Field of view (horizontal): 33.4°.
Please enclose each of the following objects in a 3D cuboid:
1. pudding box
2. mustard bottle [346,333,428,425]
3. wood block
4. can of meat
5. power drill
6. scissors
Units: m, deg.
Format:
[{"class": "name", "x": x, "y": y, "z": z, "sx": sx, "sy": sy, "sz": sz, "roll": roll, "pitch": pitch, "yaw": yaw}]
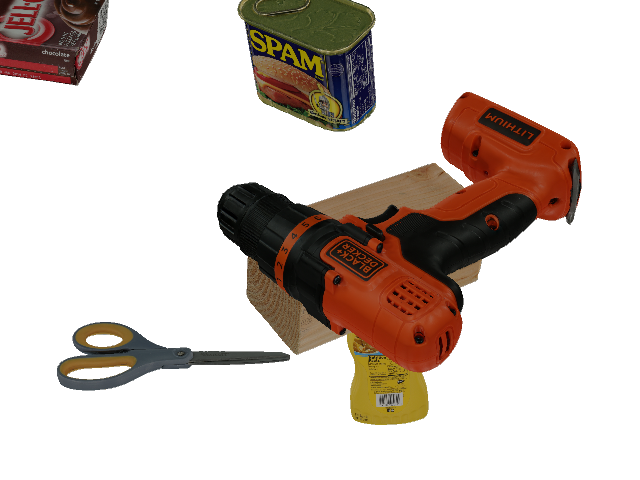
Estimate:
[{"class": "pudding box", "x": -0.229, "y": -0.173, "z": 0.873, "sx": 0.090, "sy": 0.039, "sz": 0.113, "roll": 8, "pitch": 35, "yaw": -1}, {"class": "mustard bottle", "x": 0.080, "y": 0.127, "z": 1.296, "sx": 0.096, "sy": 0.192, "sz": 0.058, "roll": -3, "pitch": 19, "yaw": 3}, {"class": "wood block", "x": 0.044, "y": 0.013, "z": 0.977, "sx": 0.205, "sy": 0.090, "sz": 0.091, "roll": -20, "pitch": 45, "yaw": -28}, {"class": "can of meat", "x": -0.007, "y": -0.137, "z": 0.799, "sx": 0.102, "sy": 0.084, "sz": 0.057, "roll": 27, "pitch": 57, "yaw": 27}, {"class": "power drill", "x": 0.053, "y": -0.018, "z": 0.656, "sx": 0.187, "sy": 0.057, "sz": 0.185, "roll": -37, "pitch": 52, "yaw": -26}, {"class": "scissors", "x": -0.137, "y": 0.096, "z": 0.964, "sx": 0.201, "sy": 0.016, "sz": 0.096, "roll": -8, "pitch": 33, "yaw": -17}]
